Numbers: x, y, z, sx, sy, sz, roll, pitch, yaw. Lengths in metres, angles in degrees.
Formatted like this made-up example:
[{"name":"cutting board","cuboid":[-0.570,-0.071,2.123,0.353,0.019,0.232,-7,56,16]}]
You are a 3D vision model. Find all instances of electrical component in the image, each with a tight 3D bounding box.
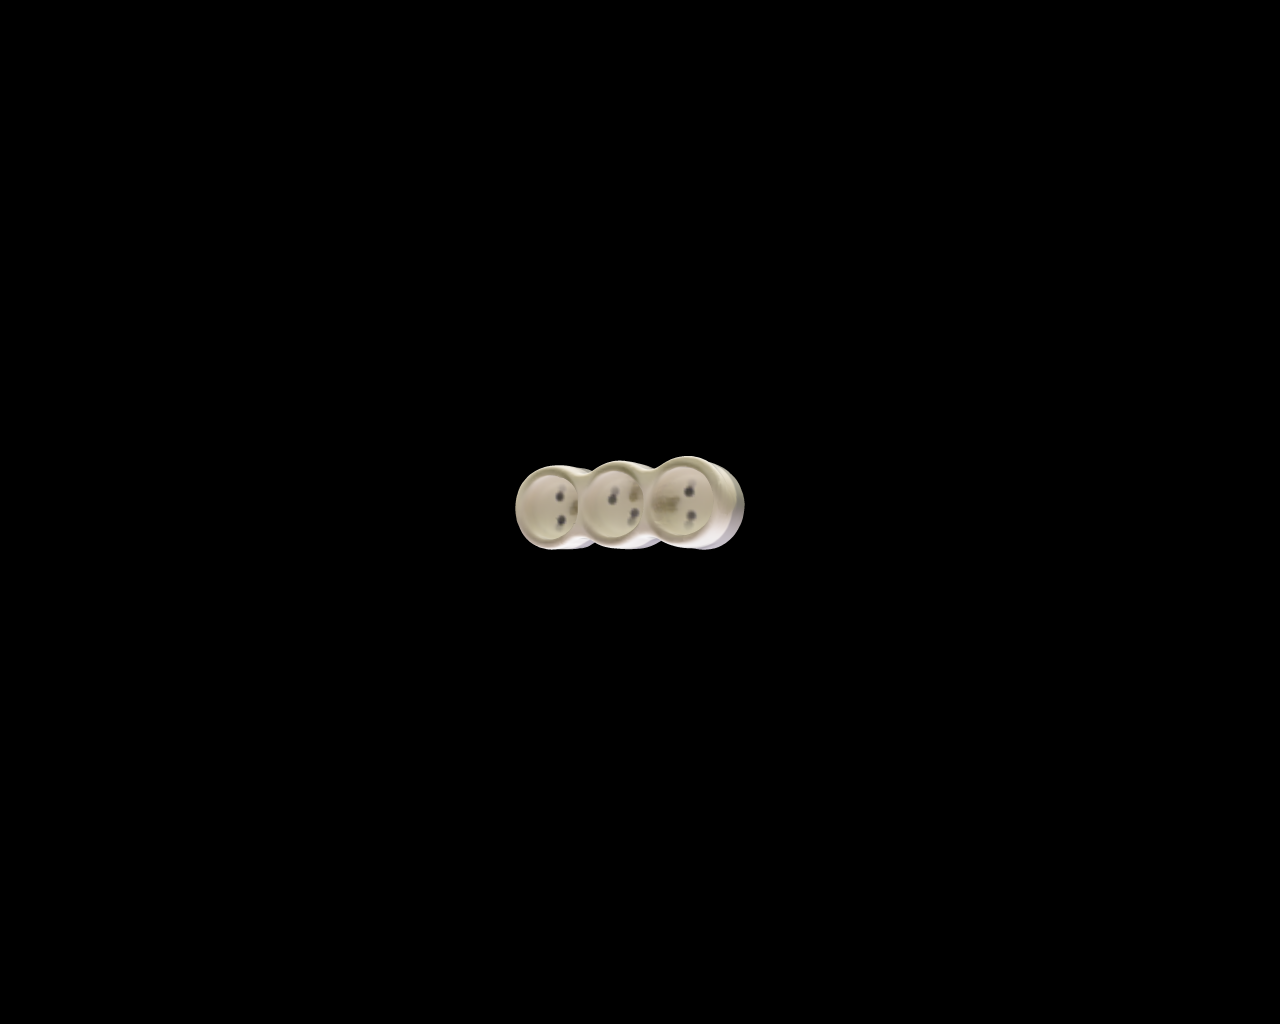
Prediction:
[{"name":"electrical component","cuboid":[0.001,-0.003,0.650,0.138,0.052,0.074,-2,-3,27]}]
